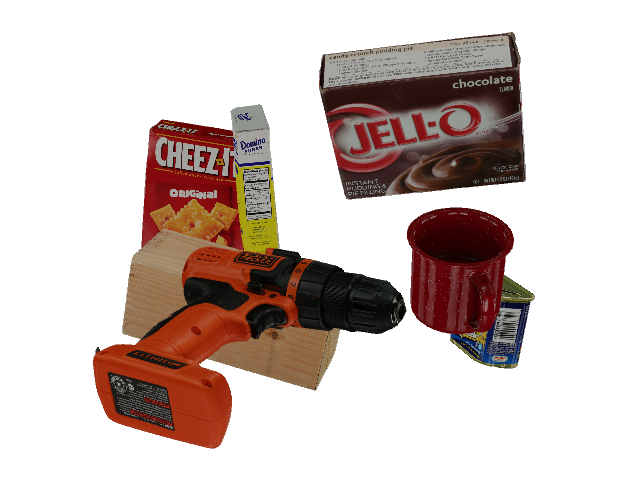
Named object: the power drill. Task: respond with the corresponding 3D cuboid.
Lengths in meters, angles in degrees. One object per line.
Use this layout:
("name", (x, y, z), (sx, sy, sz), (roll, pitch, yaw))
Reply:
("power drill", (-0.054, 0.069, 0.756), (0.185, 0.057, 0.187), (7, 28, 28))

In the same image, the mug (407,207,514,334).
("mug", (0.126, 0.035, 0.941), (0.093, 0.081, 0.117), (-12, 35, -16))

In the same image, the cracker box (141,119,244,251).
("cracker box", (-0.181, -0.062, 1.617), (0.164, 0.214, 0.072), (10, 20, 6))

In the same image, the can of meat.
("can of meat", (0.189, 0.087, 1.193), (0.057, 0.084, 0.102), (4, 14, -20))

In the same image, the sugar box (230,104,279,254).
("sugar box", (-0.080, -0.066, 1.289), (0.048, 0.176, 0.093), (-9, 25, -5))

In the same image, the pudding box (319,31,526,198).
("pudding box", (0.061, -0.071, 0.624), (0.113, 0.039, 0.090), (-7, -41, 8))

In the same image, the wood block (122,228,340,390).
("wood block", (-0.085, 0.068, 1.081), (0.206, 0.091, 0.090), (16, 24, 8))
